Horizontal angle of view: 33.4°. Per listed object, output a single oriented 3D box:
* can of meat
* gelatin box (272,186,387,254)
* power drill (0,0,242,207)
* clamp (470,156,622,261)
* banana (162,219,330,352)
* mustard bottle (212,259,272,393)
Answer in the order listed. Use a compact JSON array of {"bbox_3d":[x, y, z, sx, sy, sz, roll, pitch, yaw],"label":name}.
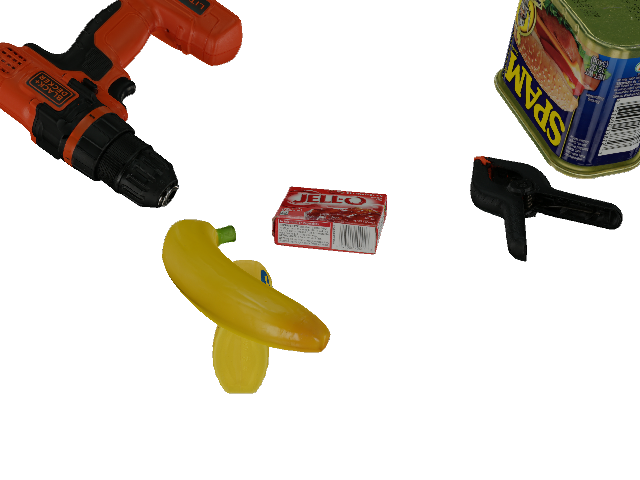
[{"bbox_3d":[0.143,-0.099,0.582,0.057,0.084,0.102,-10,48,-15],"label":"can of meat"},{"bbox_3d":[0.009,-0.019,0.915,0.089,0.030,0.073,6,24,9],"label":"gelatin box"},{"bbox_3d":[-0.145,-0.127,0.835,0.184,0.187,0.057,36,-35,8],"label":"power drill"},{"bbox_3d":[0.211,-0.040,1.051,0.120,0.039,0.171,-8,34,-14],"label":"clamp"},{"bbox_3d":[-0.060,0.022,0.682,0.069,0.037,0.198,-8,24,-20],"label":"banana"},{"bbox_3d":[-0.083,0.076,1.163,0.058,0.096,0.191,-1,28,-1],"label":"mustard bottle"}]
